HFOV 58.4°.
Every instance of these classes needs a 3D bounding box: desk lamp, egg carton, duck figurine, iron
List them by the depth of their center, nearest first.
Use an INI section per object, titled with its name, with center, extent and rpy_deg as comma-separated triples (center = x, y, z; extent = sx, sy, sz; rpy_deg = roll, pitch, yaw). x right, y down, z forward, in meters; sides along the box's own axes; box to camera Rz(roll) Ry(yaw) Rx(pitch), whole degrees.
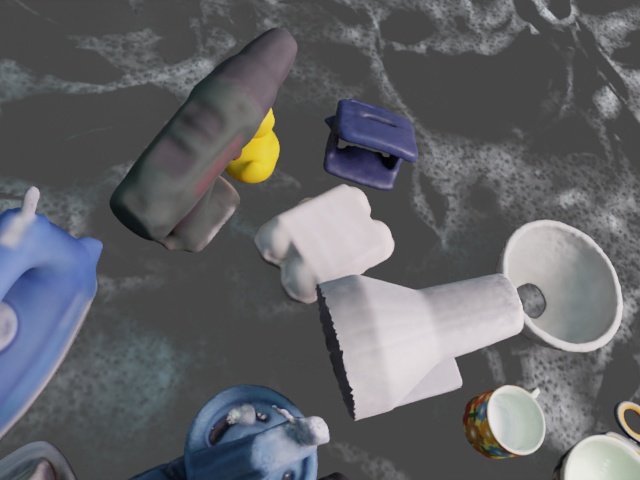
[iron]
center = -0.282, 0.080, 0.477
extent = 0.119, 0.141, 0.258
rpy_deg = 20, 62, -8
[desk lamp]
center = 0.080, 0.096, 0.547
extent = 0.204, 0.213, 0.118
rpy_deg = -9, 70, -21
[egg carton]
center = 0.006, 0.002, 0.648
extent = 0.151, 0.069, 0.107
rpy_deg = -29, 78, -27
[duck figurine]
center = -0.080, -0.126, 0.668
extent = 0.078, 0.086, 0.104
rpy_deg = 0, 67, -18

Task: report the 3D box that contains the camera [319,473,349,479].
[camera]
center = -0.006, 0.284, 0.499
extent = 0.137, 0.100, 0.143
rpy_deg = -31, 79, -27

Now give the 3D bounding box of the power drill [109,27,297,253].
[power drill]
center = -0.112, -0.079, 0.566
extent = 0.075, 0.208, 0.230
rpy_deg = 34, 61, -1

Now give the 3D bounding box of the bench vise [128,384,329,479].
[bench vise]
center = -0.076, 0.196, 0.448
extent = 0.208, 0.219, 0.121
rpy_deg = -39, 82, -28

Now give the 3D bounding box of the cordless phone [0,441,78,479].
[cordless phone]
center = -0.248, 0.210, 0.406
extent = 0.148, 0.185, 0.094
rpy_deg = -39, 82, -28

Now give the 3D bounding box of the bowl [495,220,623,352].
[bowl]
center = 0.279, 0.064, 0.706
extent = 0.168, 0.074, 0.167
rpy_deg = 7, 65, -15

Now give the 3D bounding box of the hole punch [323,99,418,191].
[hole punch]
center = 0.063, -0.131, 0.714
extent = 0.109, 0.091, 0.101
rpy_deg = 15, 63, -11
